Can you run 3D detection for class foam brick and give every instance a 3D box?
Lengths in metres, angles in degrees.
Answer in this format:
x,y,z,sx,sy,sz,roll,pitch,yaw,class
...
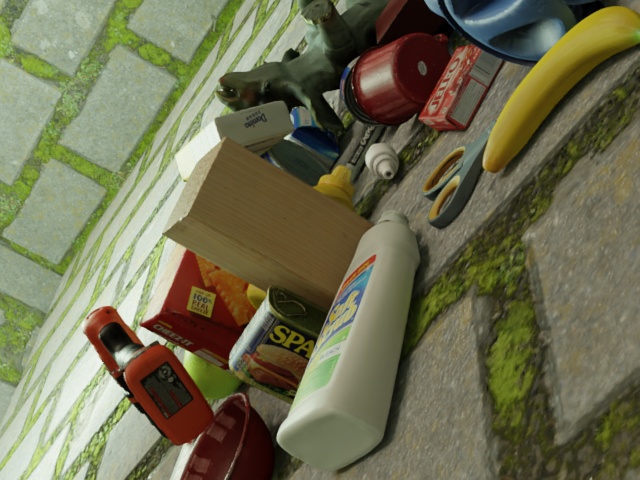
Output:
x,y,z,sx,sy,sz,roll,pitch,yaw,class
0.105,-0.255,1.224,0.078,0.053,0.051,-52,24,34,foam brick

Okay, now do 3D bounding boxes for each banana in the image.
x,y,z,sx,sy,sz,roll,pitch,yaw,class
0.197,-0.131,0.873,0.198,0.037,0.069,-44,22,45,banana

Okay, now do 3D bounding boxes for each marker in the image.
x,y,z,sx,sy,sz,roll,pitch,yaw,class
0.064,-0.128,1.297,0.121,0.020,0.020,-60,16,0,marker

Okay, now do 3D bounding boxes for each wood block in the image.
x,y,z,sx,sy,sz,roll,pitch,yaw,class
-0.038,-0.003,1.053,0.090,0.206,0.090,-29,35,61,wood block

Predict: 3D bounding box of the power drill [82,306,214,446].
x,y,z,sx,sy,sz,roll,pitch,yaw,class
-0.179,0.162,1.154,0.057,0.184,0.188,-40,19,-17,power drill

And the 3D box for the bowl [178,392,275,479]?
x,y,z,sx,sy,sz,roll,pitch,yaw,class
-0.091,0.237,1.075,0.162,0.055,0.162,-53,18,25,bowl

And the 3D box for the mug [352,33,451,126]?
x,y,z,sx,sy,sz,roll,pitch,yaw,class
0.102,-0.187,1.176,0.117,0.093,0.082,-46,15,-24,mug

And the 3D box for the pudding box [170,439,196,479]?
x,y,z,sx,sy,sz,roll,pitch,yaw,class
-0.138,0.260,1.202,0.090,0.039,0.113,-33,31,60,pudding box

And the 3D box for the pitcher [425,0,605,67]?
x,y,z,sx,sy,sz,roll,pitch,yaw,class
0.202,-0.288,0.954,0.242,0.149,0.145,-62,2,-17,pitcher

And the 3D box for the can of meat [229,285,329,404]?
x,y,z,sx,sy,sz,roll,pitch,yaw,class
-0.026,0.105,1.027,0.084,0.102,0.057,-56,16,21,can of meat

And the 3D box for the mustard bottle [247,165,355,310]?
x,y,z,sx,sy,sz,roll,pitch,yaw,class
-0.008,0.001,1.159,0.058,0.096,0.191,3,60,41,mustard bottle

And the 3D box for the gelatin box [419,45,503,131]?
x,y,z,sx,sy,sz,roll,pitch,yaw,class
0.143,-0.155,1.088,0.089,0.030,0.073,-61,16,-2,gelatin box

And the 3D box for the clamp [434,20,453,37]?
x,y,z,sx,sy,sz,roll,pitch,yaw,class
0.178,-0.314,1.241,0.165,0.036,0.210,-40,28,49,clamp

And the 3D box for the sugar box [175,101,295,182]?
x,y,z,sx,sy,sz,roll,pitch,yaw,class
-0.105,-0.116,1.278,0.093,0.048,0.176,-18,-4,-25,sugar box

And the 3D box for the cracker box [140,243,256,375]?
x,y,z,sx,sy,sz,roll,pitch,yaw,class
-0.083,0.036,1.200,0.072,0.164,0.213,-29,35,56,cracker box

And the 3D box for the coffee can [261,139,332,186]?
x,y,z,sx,sy,sz,roll,pitch,yaw,class
-0.060,-0.047,1.378,0.140,0.102,0.103,-53,18,23,coffee can

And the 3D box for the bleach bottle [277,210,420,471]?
x,y,z,sx,sy,sz,roll,pitch,yaw,class
0.038,0.076,0.957,0.103,0.068,0.250,-42,22,46,bleach bottle

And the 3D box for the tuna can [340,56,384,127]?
x,y,z,sx,sy,sz,roll,pitch,yaw,class
0.067,-0.178,1.254,0.086,0.086,0.034,-58,14,9,tuna can

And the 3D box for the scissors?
x,y,z,sx,sy,sz,roll,pitch,yaw,class
0.151,-0.079,0.960,0.202,0.016,0.096,-41,26,49,scissors
